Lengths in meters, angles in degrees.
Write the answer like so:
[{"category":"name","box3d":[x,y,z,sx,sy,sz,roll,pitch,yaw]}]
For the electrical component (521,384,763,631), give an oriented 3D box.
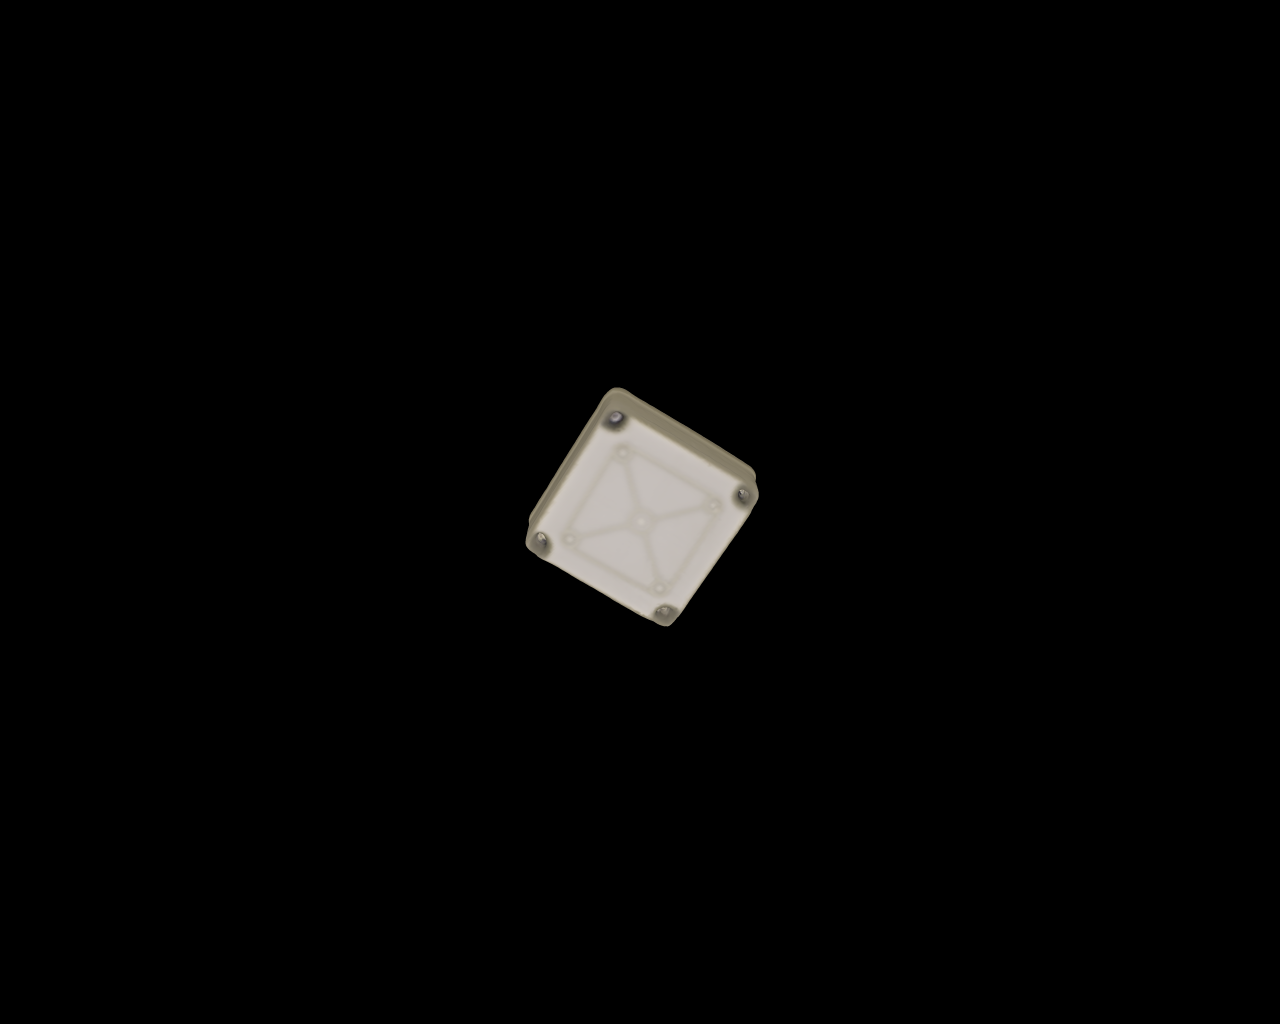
[{"category":"electrical component","box3d":[0.001,-0.003,0.650,0.109,0.108,0.056,30,16,-9]}]
